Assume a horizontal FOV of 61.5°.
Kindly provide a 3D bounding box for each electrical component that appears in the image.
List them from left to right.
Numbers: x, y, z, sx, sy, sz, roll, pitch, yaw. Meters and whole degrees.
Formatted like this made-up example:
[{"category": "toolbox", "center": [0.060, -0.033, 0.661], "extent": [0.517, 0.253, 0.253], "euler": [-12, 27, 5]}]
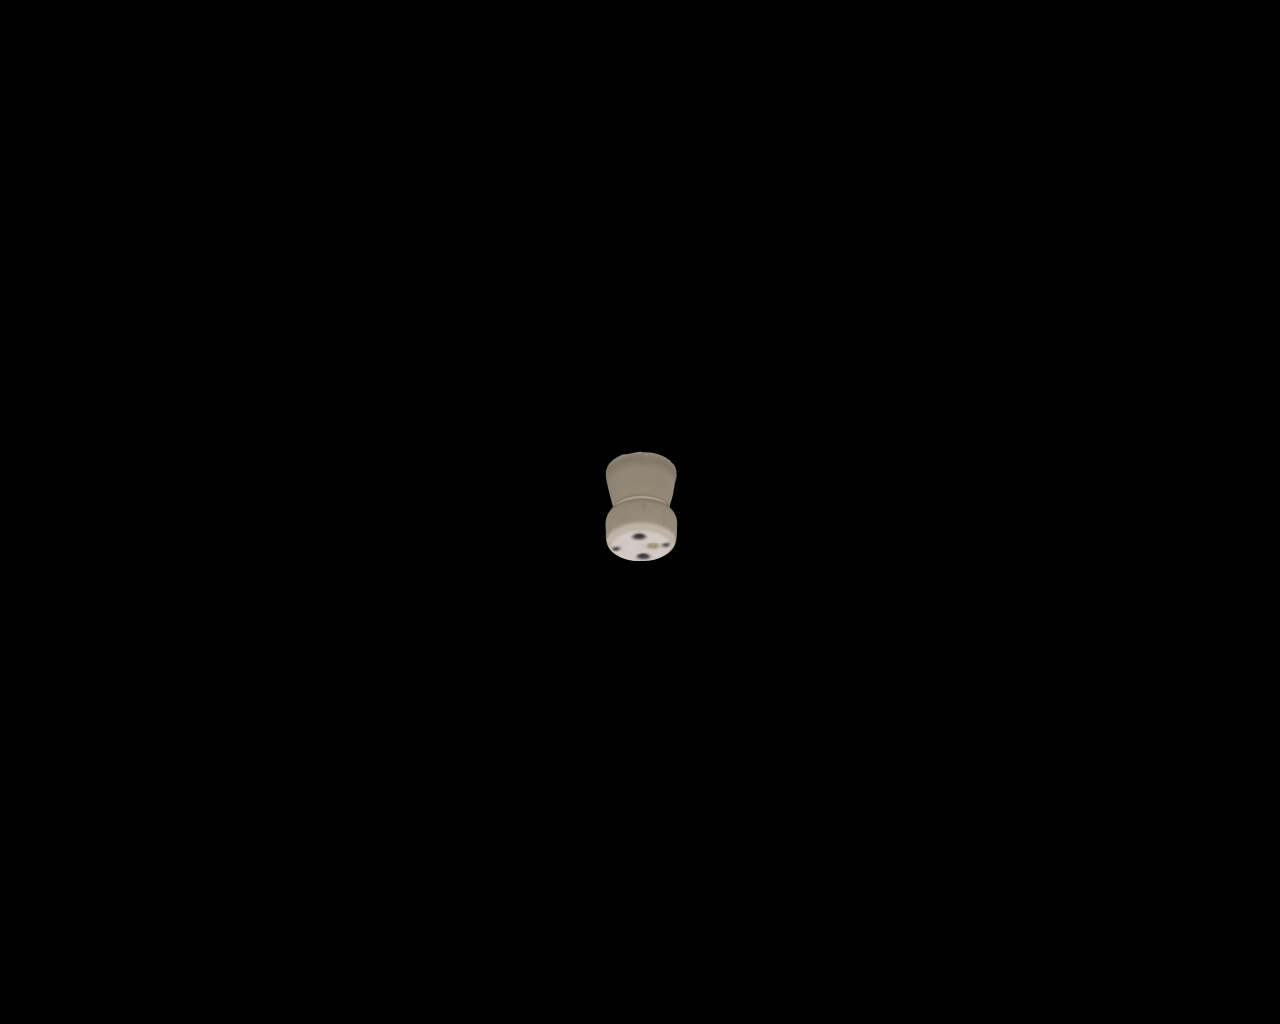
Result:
[{"category": "electrical component", "center": [0.001, -0.003, 0.650], "extent": [0.045, 0.055, 0.044], "euler": [0, -33, 0]}]
